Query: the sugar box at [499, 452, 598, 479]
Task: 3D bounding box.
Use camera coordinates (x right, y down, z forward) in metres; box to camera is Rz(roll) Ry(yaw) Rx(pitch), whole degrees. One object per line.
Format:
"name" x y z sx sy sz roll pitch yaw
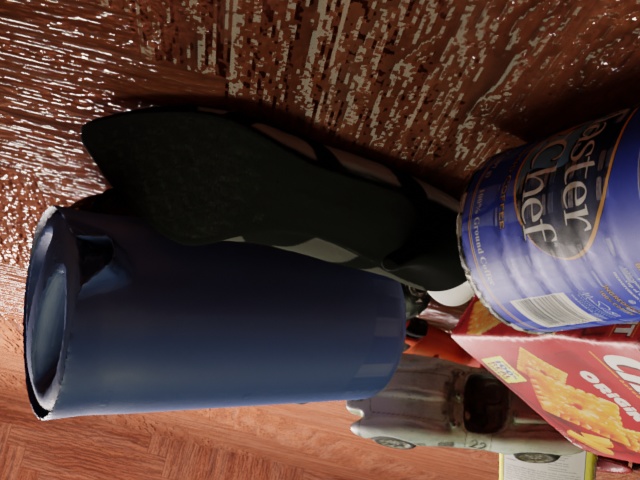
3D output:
"sugar box" 0.220 0.185 1.022 0.093 0.048 0.176 7 119 19

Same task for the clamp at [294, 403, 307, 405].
"clamp" 0.042 0.105 1.032 0.171 0.039 0.120 -6 125 8

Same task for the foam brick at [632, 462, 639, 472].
"foam brick" 0.356 0.200 1.085 0.051 0.078 0.053 14 163 -2

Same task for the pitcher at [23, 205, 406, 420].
"pitcher" -0.074 0.057 0.719 0.242 0.145 0.149 5 -168 -27

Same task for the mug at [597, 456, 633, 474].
"mug" 0.272 0.187 1.095 0.117 0.081 0.093 26 158 -39

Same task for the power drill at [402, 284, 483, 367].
"power drill" 0.096 0.078 0.921 0.187 0.057 0.185 21 159 -20

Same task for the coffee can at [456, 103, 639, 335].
"coffee can" 0.148 -0.011 0.513 0.102 0.103 0.141 21 161 -25

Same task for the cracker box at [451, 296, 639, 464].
"cracker box" 0.213 0.092 0.732 0.164 0.072 0.214 40 163 -17
